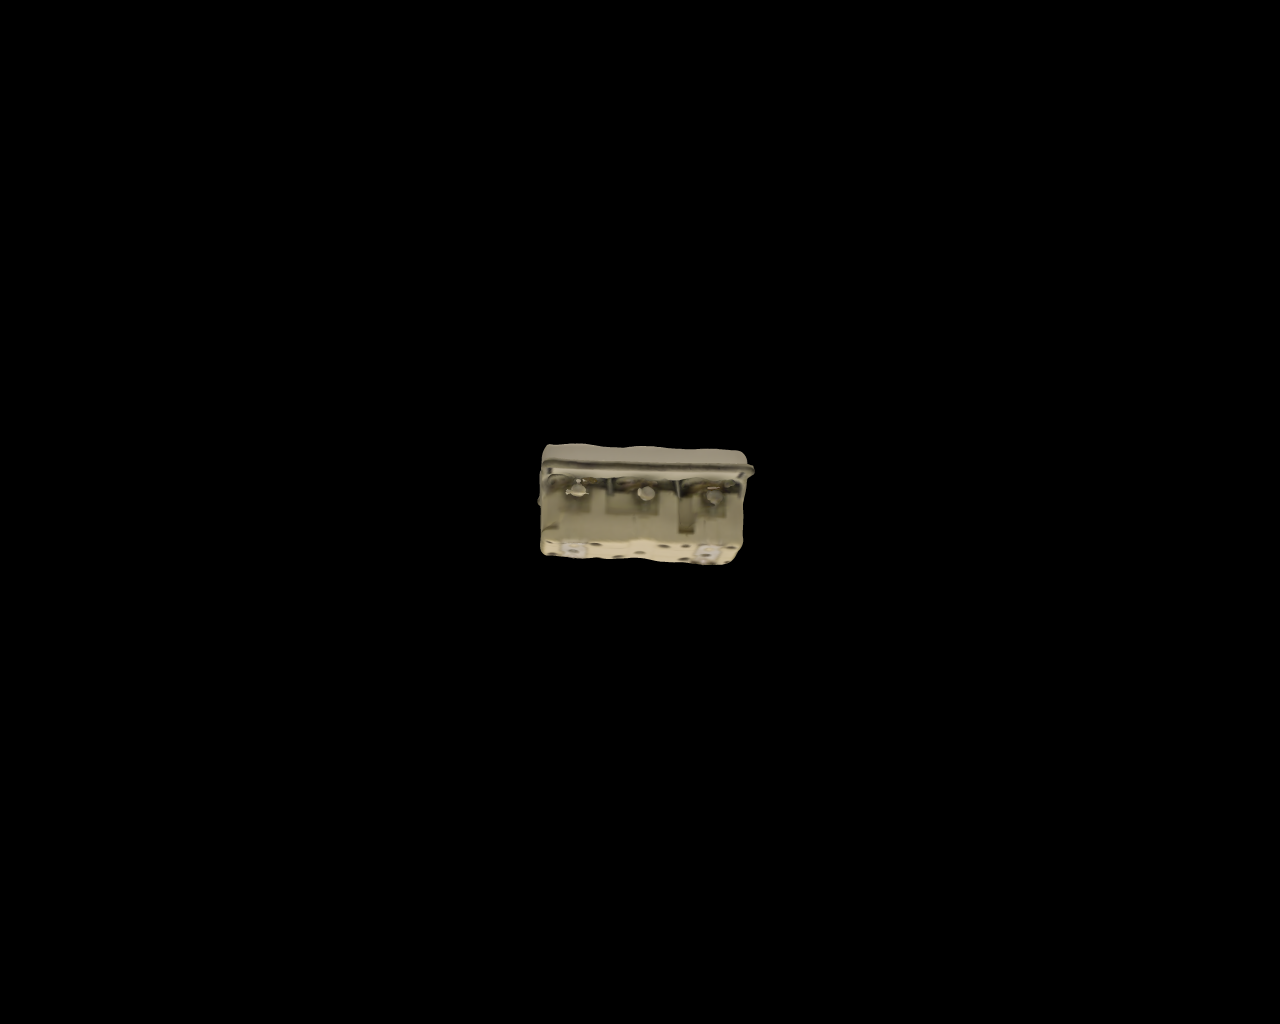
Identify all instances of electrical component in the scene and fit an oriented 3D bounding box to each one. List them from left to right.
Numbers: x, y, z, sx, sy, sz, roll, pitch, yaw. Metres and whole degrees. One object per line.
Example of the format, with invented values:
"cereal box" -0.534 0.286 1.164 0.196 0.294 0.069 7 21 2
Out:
"electrical component" 0.001 -0.003 0.650 0.121 0.063 0.078 2 -19 -7
